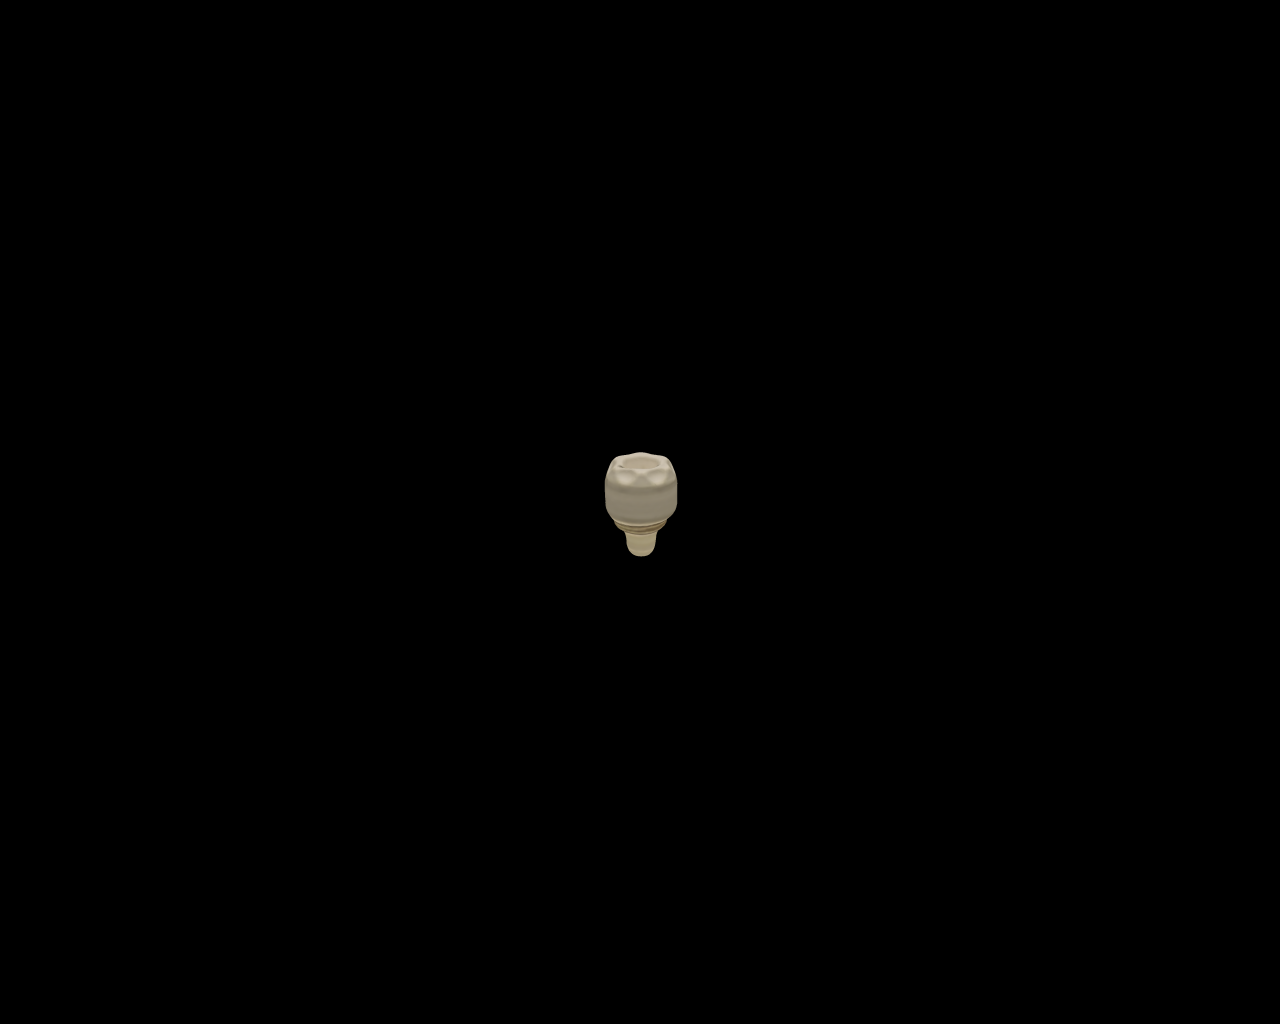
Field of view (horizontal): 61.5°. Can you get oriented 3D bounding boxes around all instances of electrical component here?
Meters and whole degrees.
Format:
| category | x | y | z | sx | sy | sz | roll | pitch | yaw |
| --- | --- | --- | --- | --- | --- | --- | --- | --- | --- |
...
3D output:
| category | x | y | z | sx | sy | sz | roll | pitch | yaw |
| --- | --- | --- | --- | --- | --- | --- | --- | --- | --- |
| electrical component | 0.001 | -0.003 | 0.650 | 0.043 | 0.062 | 0.043 | 0 | 23 | 0 |
